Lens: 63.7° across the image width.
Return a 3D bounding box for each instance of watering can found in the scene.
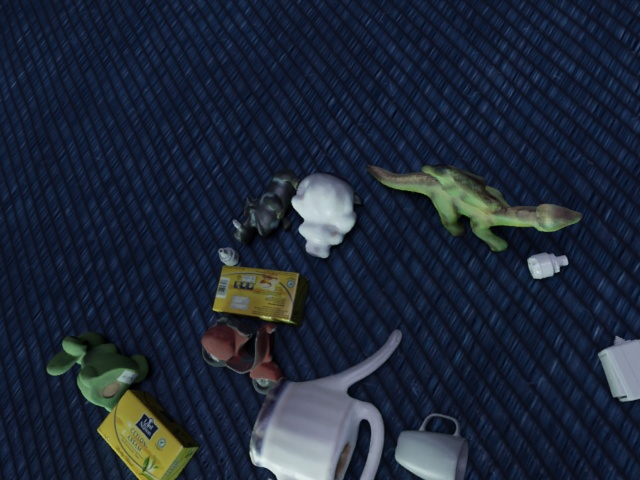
[{"bbox_3d":[0.011,0.299,0.900,0.225,0.102,0.354,11,60,21],"label":"watering can"}]

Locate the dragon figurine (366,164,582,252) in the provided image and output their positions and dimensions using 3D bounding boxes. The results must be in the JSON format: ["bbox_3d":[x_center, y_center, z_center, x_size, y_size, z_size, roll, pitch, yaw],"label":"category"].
[{"bbox_3d":[0.239,-0.092,0.913,0.412,0.240,0.123,22,83,21],"label":"dragon figurine"}]

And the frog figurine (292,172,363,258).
[{"bbox_3d":[0.003,-0.052,1.031,0.137,0.120,0.162,26,66,5],"label":"frog figurine"}]
